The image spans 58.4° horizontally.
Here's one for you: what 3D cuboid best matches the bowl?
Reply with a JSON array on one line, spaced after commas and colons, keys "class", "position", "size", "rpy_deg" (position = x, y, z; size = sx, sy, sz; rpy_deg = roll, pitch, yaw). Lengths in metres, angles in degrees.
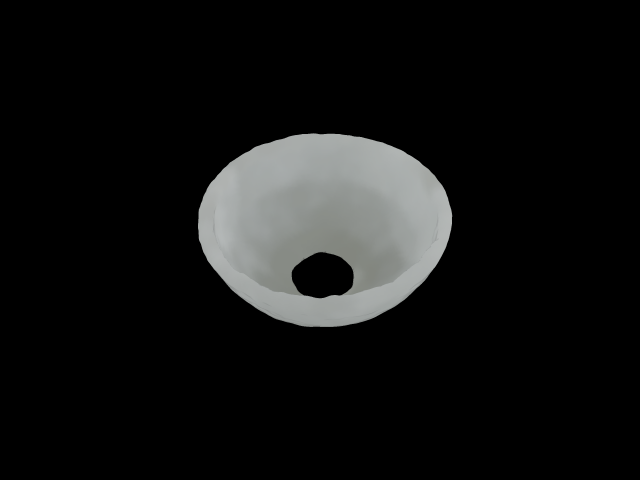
[{"class": "bowl", "position": [0.004, 0.001, 0.400], "size": [0.167, 0.075, 0.167], "rpy_deg": [0, 46, 0]}]
